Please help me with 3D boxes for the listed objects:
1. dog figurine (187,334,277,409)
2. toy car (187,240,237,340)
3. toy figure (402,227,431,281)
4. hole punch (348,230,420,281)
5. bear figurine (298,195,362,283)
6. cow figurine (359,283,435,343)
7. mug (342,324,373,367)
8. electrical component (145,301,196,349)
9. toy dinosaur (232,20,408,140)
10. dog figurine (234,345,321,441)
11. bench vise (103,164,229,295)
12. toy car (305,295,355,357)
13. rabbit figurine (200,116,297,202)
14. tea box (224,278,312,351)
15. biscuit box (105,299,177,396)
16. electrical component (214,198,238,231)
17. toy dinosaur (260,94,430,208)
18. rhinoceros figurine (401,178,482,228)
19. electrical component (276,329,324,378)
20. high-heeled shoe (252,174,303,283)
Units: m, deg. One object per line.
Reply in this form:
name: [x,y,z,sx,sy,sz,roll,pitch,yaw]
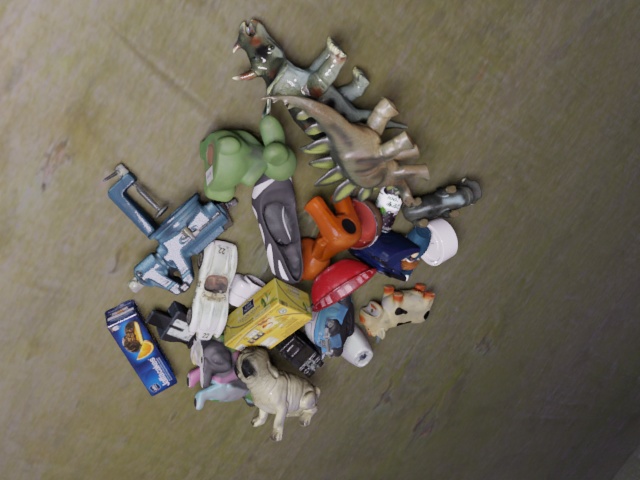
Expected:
dog figurine: [-0.175,0.286,1.185,0.219,0.109,0.191,2,110,-32]
toy car: [-0.215,0.100,1.076,0.073,0.056,0.201,12,85,-32]
toy figure: [0.218,0.032,1.276,0.064,0.058,0.154,-30,152,-38]
hole punch: [0.148,0.027,1.210,0.115,0.142,0.092,14,109,-46]
bear figurine: [-0.001,0.000,1.135,0.120,0.132,0.196,-20,166,-42]
cow figurine: [0.183,0.179,1.329,0.195,0.086,0.127,-3,108,-27]
mug: [0.085,0.263,1.302,0.081,0.107,0.109,-43,123,-1]
electrical component: [-0.300,0.169,1.097,0.119,0.048,0.074,27,99,-33]
toy dinosaur: [0.012,-0.252,1.020,0.192,0.131,0.404,-40,134,16]
dog figurine: [-0.082,0.289,1.120,0.172,0.121,0.190,-27,115,-45]
bench vise: [-0.297,-0.025,0.971,0.223,0.129,0.240,-39,104,6]
toy car: [0.017,0.192,1.230,0.162,0.103,0.109,-56,143,-53]
rabbit figurine: [-0.115,-0.155,0.969,0.170,0.121,0.159,-2,155,-29]
tea box: [-0.109,0.161,1.097,0.169,0.068,0.098,-38,132,24]
biscuit box: [-0.359,0.220,1.085,0.063,0.059,0.202,-27,123,-14]
electrical component: [-0.200,-0.045,1.061,0.094,0.021,0.063,-29,123,-13]
toy dinosaur: [0.073,-0.161,0.997,0.199,0.105,0.470,-30,145,16]
rhinoceros figurine: [0.284,-0.085,1.237,0.190,0.112,0.073,-20,93,-3]
electrical component: [-0.062,0.226,1.191,0.058,0.134,0.114,-43,123,-4]
high-heeled shoe: [-0.072,-0.039,1.054,0.086,0.145,0.248,-11,119,-23]
